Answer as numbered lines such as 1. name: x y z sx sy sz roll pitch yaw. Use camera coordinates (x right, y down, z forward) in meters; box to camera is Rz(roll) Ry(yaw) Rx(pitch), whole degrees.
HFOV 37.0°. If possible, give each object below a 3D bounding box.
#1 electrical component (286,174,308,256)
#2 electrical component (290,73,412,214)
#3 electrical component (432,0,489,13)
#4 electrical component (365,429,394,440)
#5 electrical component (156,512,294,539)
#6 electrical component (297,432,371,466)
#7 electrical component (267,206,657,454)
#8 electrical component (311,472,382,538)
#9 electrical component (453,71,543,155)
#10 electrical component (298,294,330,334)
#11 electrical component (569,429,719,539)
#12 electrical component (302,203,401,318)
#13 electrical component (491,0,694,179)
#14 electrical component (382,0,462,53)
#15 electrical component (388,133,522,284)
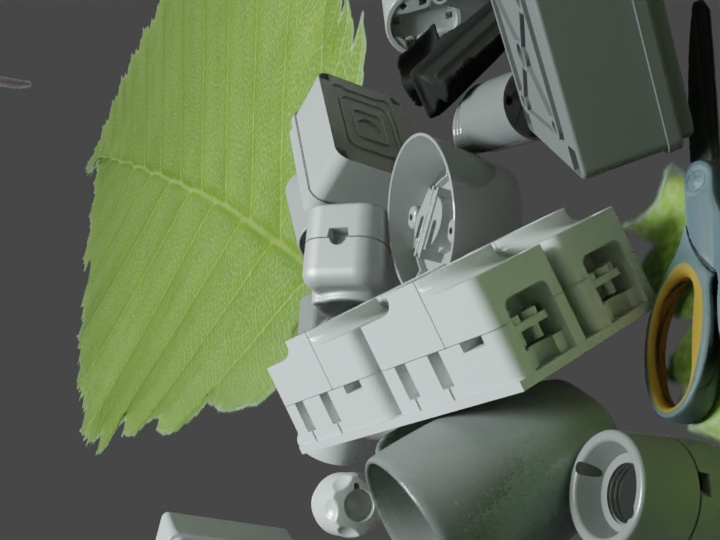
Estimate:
1. electrical component: -0.028 -0.059 0.888 0.079 0.044 0.077 -62 27 31
2. electrical component: -0.005 -0.086 0.807 0.057 0.078 0.113 -57 30 34
3. electrical component: 0.074 -0.222 0.712 0.099 0.064 0.099 -45 38 51
4. electrical component: 0.027 0.086 0.682 0.081 0.043 0.043 -18 62 64
5. electrical component: -0.110 0.251 0.827 0.056 0.109 0.108 -152 76 -69
6. electrical component: -0.015 0.105 0.757 0.055 0.055 0.047 -130 53 -62
7. electrical component: 0.043 0.031 0.549 0.186 0.105 0.060 -27 88 53
8. electrical component: -0.013 0.160 0.736 0.062 0.043 0.043 158 122 -64
9. electrical component: 0.084 -0.094 0.648 0.081 0.043 0.043 -4 74 66
10. electrical component: -0.018 0.054 0.804 0.079 0.044 0.077 -38 44 56
11. electrical component: 0.122 0.095 0.453 0.055 0.047 0.055 -44 39 52
12. electrical component: 0.000 0.000 0.729 0.095 0.054 0.059 47 -135 -63
13. electrical component: 0.103 -0.112 0.511 0.108 0.056 0.108 -105 -5 -69
14. electrical component: 0.043 -0.191 0.784 0.047 0.055 0.055 -99 31 -49
15. electrical component: 0.053 -0.028 0.657 0.099 0.064 0.099 -44 40 52
